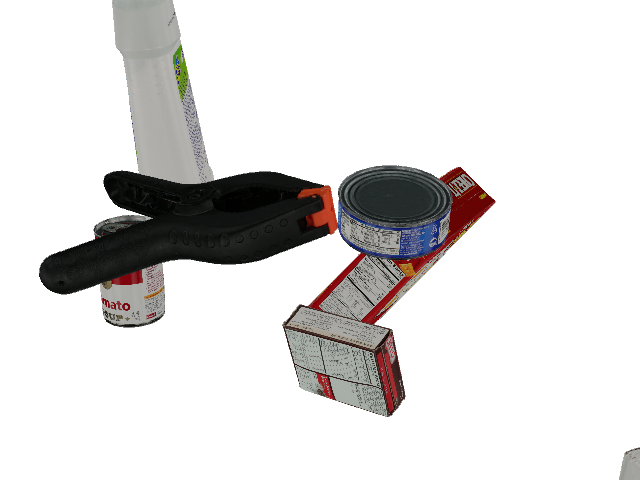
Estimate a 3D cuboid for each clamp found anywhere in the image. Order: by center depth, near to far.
[{"bbox_3d":[-0.079,-0.007,0.628,0.172,0.039,0.120,-1,38,24],"label":"clamp"}]

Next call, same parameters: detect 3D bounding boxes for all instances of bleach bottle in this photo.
[{"bbox_3d":[-0.144,-0.134,0.957,0.068,0.251,0.102,-6,38,-1],"label":"bleach bottle"}]

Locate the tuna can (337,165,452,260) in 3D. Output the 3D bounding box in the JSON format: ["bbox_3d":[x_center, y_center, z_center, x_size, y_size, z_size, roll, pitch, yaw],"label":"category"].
[{"bbox_3d":[0.056,-0.021,0.806,0.086,0.034,0.086,1,34,-1],"label":"tuna can"}]

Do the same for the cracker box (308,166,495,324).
[{"bbox_3d":[0.091,0.021,1.270,0.214,0.072,0.163,-49,-9,34],"label":"cracker box"}]

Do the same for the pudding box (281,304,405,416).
[{"bbox_3d":[0.024,0.118,1.056,0.114,0.090,0.039,12,41,32],"label":"pudding box"}]

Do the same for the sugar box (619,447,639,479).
[{"bbox_3d":[0.200,0.183,0.499,0.048,0.093,0.176,-9,30,-21],"label":"sugar box"}]

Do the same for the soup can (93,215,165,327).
[{"bbox_3d":[-0.201,0.032,1.128,0.068,0.102,0.068,-1,23,0],"label":"soup can"}]
